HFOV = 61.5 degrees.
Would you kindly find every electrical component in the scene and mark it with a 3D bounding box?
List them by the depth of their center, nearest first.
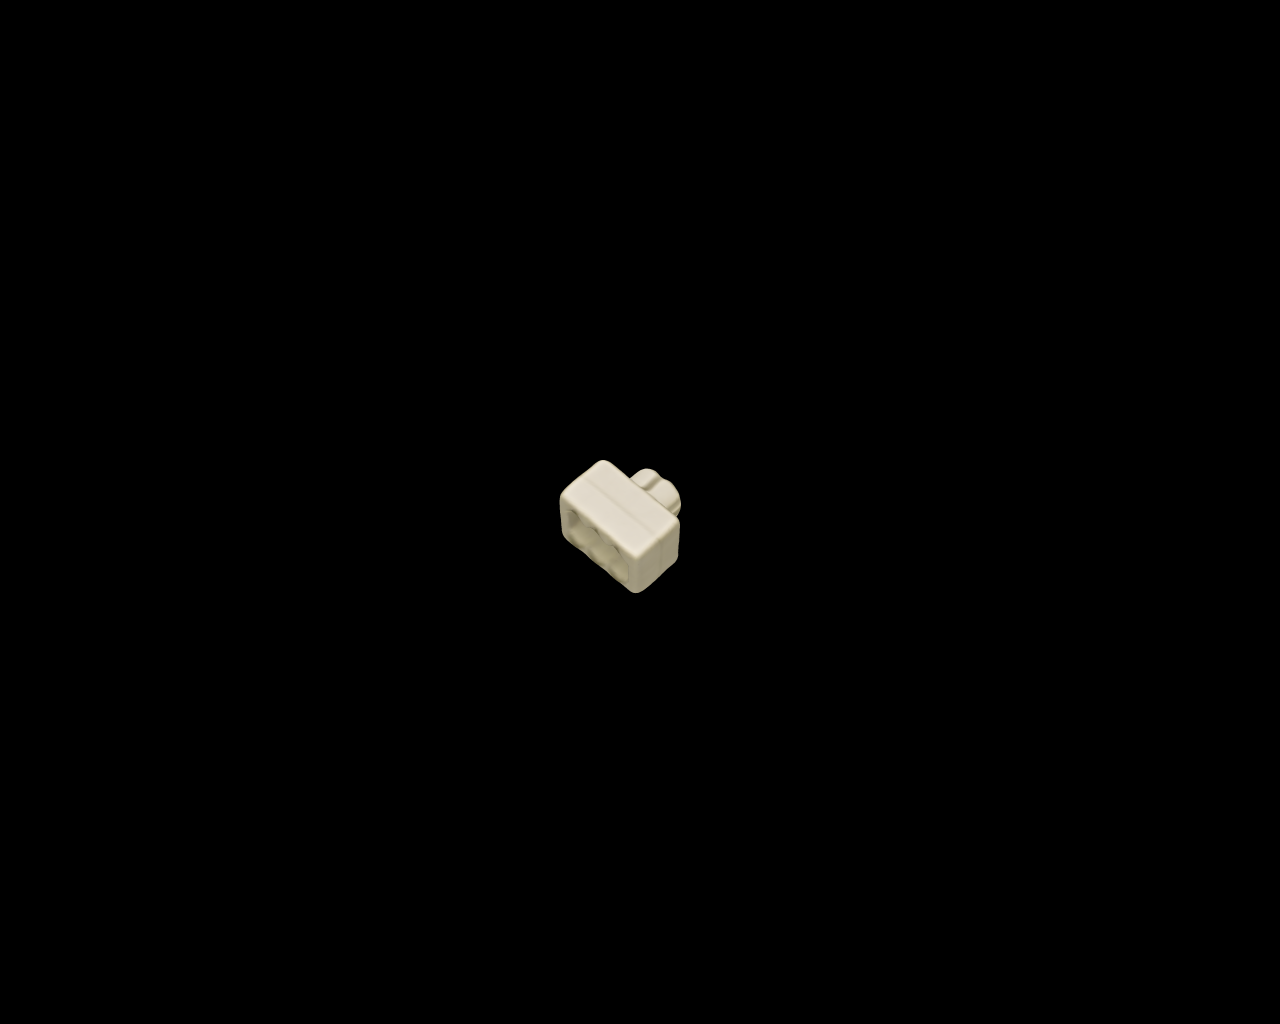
[{"bbox_3d":[0.001,-0.003,0.650,0.066,0.077,0.047,39,-24,22],"label":"electrical component"}]
